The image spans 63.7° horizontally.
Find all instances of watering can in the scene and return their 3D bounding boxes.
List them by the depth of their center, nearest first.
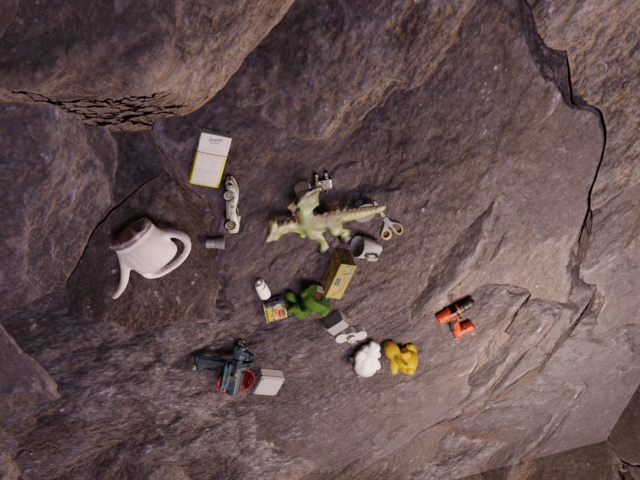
[{"bbox_3d":[-0.594,0.056,1.677,0.347,0.106,0.220,-31,128,6],"label":"watering can"}]

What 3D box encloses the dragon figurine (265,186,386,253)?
[{"bbox_3d":[0.005,-0.087,1.722,0.409,0.125,0.238,-28,140,5],"label":"dragon figurine"}]

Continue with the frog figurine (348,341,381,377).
[{"bbox_3d":[0.217,0.531,2.287,0.136,0.125,0.157,38,122,-15],"label":"frog figurine"}]
